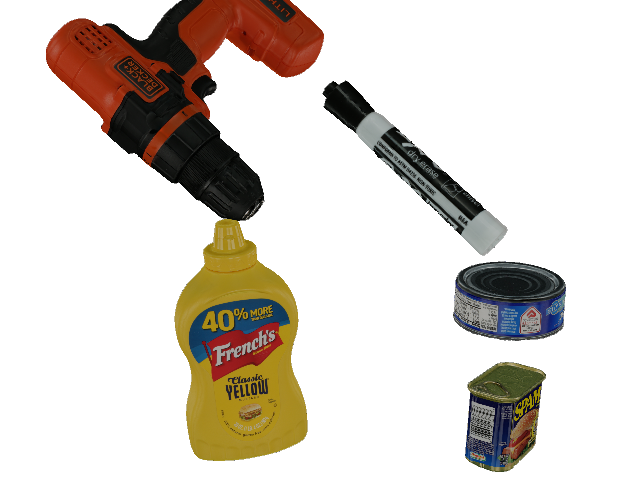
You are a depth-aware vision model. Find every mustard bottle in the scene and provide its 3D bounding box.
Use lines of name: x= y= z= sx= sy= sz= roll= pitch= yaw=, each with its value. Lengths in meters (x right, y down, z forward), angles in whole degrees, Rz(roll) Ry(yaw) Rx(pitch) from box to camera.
mustard bottle: x=-0.064 y=0.076 z=0.838 sx=0.096 sy=0.192 sz=0.058 roll=-8 pitch=20 yaw=-10

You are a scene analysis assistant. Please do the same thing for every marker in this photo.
marker: x=0.046 y=-0.040 z=0.549 sx=0.121 sy=0.020 sz=0.020 roll=44 pitch=13 yaw=14

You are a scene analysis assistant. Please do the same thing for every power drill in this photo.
power drill: x=-0.077 y=-0.118 z=0.777 sx=0.187 sy=0.184 sz=0.057 roll=-46 pitch=-1 yaw=-42

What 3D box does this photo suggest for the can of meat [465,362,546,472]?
can of meat: x=0.193 y=0.185 z=1.122 sx=0.058 sy=0.084 sz=0.101 roll=12 pitch=17 yaw=31

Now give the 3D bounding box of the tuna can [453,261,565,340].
tuna can: x=0.147 y=0.045 z=0.829 sx=0.086 sy=0.034 sz=0.086 roll=0 pitch=19 yaw=0
